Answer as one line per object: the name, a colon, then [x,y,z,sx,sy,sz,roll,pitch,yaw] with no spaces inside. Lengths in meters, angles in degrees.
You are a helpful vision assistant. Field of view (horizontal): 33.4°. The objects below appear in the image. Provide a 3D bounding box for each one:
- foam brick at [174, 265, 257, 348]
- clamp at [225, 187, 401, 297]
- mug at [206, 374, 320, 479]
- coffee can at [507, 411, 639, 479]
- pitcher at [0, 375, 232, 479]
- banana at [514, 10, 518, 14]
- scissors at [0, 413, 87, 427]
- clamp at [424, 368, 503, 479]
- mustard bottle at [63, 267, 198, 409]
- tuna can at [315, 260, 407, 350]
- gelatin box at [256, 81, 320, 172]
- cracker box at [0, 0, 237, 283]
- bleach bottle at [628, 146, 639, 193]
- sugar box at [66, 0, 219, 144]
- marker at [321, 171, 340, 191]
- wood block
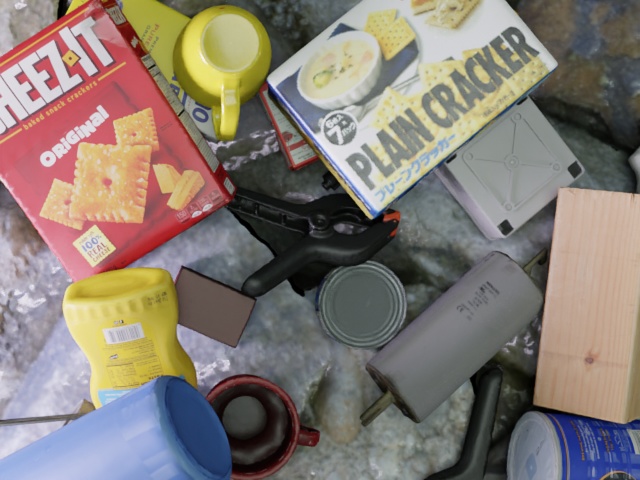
foam brick: [-0.104,0.062,0.998,0.078,0.053,0.051,24,86,-7]
clamp: [-0.007,0.001,0.998,0.171,0.039,0.120,-1,60,-7]
mug: [-0.057,0.171,0.989,0.117,0.081,0.093,10,88,-7]
coffee can: [0.259,0.215,0.992,0.140,0.103,0.103,6,89,-13]
pitcher: [-0.197,0.223,0.901,0.243,0.145,0.149,-31,81,14]
banana: [0.099,-0.187,1.036,0.197,0.037,0.069,-35,106,-6]
scissors: [-0.310,0.166,0.965,0.201,0.096,0.016,-3,88,-22]
clamp: [0.149,0.239,1.038,0.210,0.036,0.164,-35,92,-10]
mustard bottle: [-0.162,0.119,0.963,0.096,0.058,0.191,-11,119,-2]
tuna can: [0.039,0.062,1.026,0.086,0.034,0.086,0,89,-8]
gelatin box: [-0.012,-0.120,1.023,0.073,0.030,0.089,-25,93,-8]
cracker box: [-0.199,-0.085,0.949,0.164,0.072,0.213,-31,103,6]
bleach bottle: [0.348,0.001,1.054,0.102,0.068,0.251,-11,89,-7]
sugar box: [-0.153,-0.170,0.997,0.176,0.048,0.093,26,86,-5]
marker: [0.049,-0.090,1.035,0.121,0.020,0.020,-41,95,-7]
wood block: [0.268,0.058,1.006,0.091,0.090,0.206,8,93,31]
